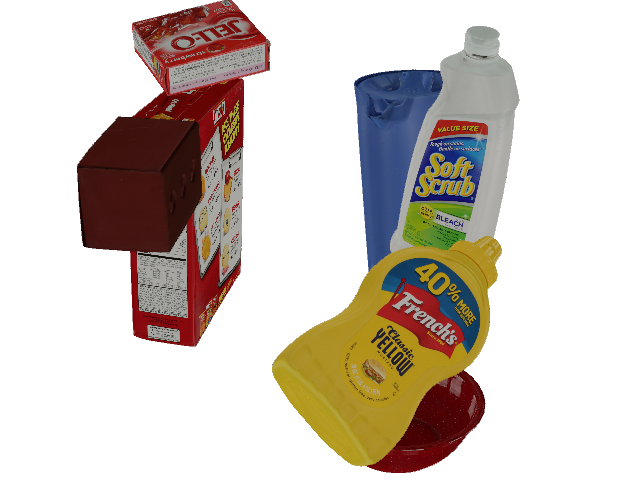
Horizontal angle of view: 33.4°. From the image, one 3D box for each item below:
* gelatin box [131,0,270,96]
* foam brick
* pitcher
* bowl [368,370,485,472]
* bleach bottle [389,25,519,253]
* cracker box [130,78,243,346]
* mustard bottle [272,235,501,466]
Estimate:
[{"bbox_3d":[-0.094,-0.153,0.837,0.089,0.030,0.073,-19,46,-20],"label":"gelatin box"},{"bbox_3d":[-0.104,-0.034,0.624,0.051,0.053,0.078,5,29,7],"label":"foam brick"},{"bbox_3d":[0.113,-0.071,1.220,0.149,0.243,0.145,-5,22,-9],"label":"pitcher"},{"bbox_3d":[0.070,0.166,0.991,0.162,0.055,0.162,0,26,0],"label":"bowl"},{"bbox_3d":[0.129,-0.085,1.014,0.103,0.251,0.068,23,40,24],"label":"bleach bottle"},{"bbox_3d":[-0.126,-0.033,1.012,0.072,0.214,0.164,7,25,10],"label":"cracker box"},{"bbox_3d":[0.063,0.061,0.747,0.191,0.096,0.058,-42,0,-25],"label":"mustard bottle"}]
